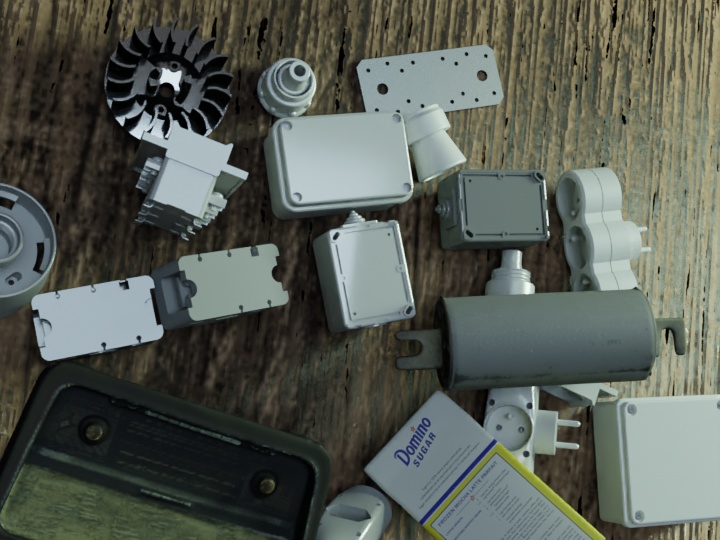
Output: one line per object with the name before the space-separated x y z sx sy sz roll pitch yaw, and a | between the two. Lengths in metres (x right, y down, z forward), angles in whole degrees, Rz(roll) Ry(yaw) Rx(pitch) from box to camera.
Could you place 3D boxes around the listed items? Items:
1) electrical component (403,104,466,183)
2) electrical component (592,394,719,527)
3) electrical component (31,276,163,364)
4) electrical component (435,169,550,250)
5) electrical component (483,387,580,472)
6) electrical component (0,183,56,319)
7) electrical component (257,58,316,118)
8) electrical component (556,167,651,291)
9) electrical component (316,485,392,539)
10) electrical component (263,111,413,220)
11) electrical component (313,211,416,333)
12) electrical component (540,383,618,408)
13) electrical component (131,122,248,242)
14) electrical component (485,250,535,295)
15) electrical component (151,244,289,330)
electrical component | 0.060 -0.109 0.929 0.045 0.045 0.055 -25 90 -19
electrical component | 0.267 0.166 0.947 0.109 0.056 0.108 0 82 -17
electrical component | -0.202 0.039 0.823 0.089 0.056 0.050 -11 86 -18
electrical component | 0.106 -0.050 0.926 0.096 0.061 0.061 -1 83 -17
electrical component | 0.146 0.136 0.911 0.079 0.044 0.077 3 80 14
electrical component | -0.282 -0.015 0.815 0.099 0.064 0.099 9 70 -26
electrical component | -0.057 -0.155 0.891 0.048 0.062 0.048 2 81 -16
electrical component | 0.227 -0.024 0.964 0.074 0.052 0.138 -7 84 -18
electrical component | -0.025 0.206 0.851 0.079 0.077 0.043 8 116 21
electrical component | -0.018 -0.087 0.896 0.113 0.057 0.078 -6 84 -18
electrical component | 0.000 0.000 0.887 0.062 0.061 0.096 -9 86 -19
electrical component | 0.185 0.082 0.942 0.081 0.042 0.063 26 74 -13
electrical component | -0.138 -0.064 0.822 0.079 0.121 0.063 21 80 -13
electrical component | 0.130 0.014 0.933 0.048 0.048 0.062 10 75 -15
electrical component | -0.112 0.014 0.844 0.089 0.056 0.050 -10 85 -38
